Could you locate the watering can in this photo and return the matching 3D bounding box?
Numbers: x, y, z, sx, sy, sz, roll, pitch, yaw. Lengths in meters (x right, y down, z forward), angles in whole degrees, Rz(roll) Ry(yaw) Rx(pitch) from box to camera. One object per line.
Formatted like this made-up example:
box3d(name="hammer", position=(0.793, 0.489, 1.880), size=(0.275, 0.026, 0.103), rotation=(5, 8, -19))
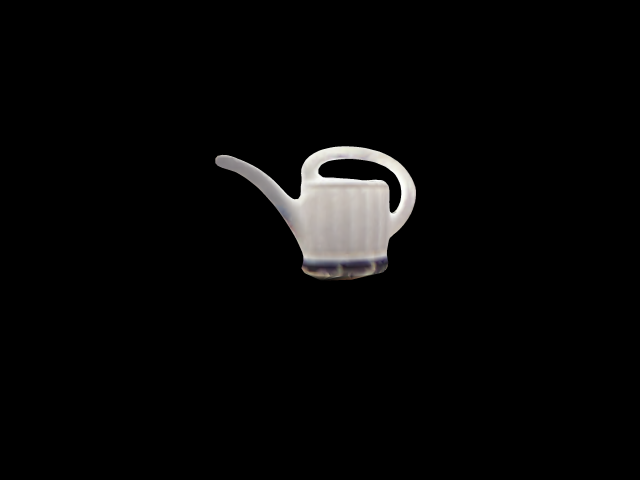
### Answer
box3d(name="watering can", position=(0.003, -0.043, 0.850), size=(0.348, 0.224, 0.104), rotation=(-2, 3, -19))
